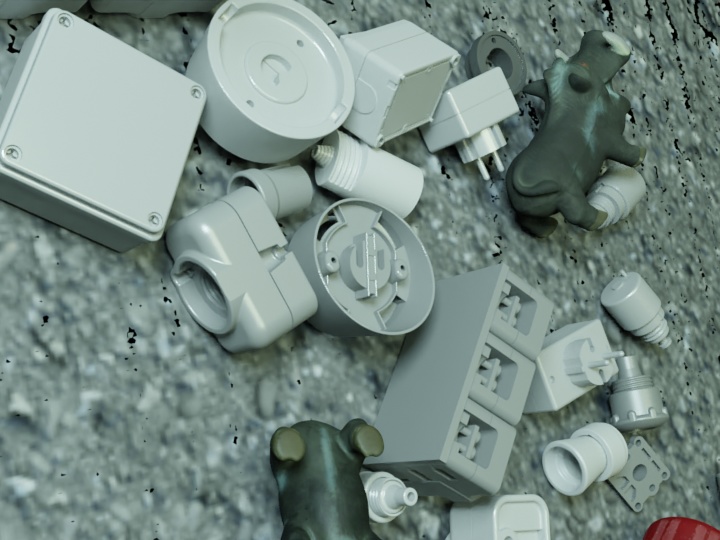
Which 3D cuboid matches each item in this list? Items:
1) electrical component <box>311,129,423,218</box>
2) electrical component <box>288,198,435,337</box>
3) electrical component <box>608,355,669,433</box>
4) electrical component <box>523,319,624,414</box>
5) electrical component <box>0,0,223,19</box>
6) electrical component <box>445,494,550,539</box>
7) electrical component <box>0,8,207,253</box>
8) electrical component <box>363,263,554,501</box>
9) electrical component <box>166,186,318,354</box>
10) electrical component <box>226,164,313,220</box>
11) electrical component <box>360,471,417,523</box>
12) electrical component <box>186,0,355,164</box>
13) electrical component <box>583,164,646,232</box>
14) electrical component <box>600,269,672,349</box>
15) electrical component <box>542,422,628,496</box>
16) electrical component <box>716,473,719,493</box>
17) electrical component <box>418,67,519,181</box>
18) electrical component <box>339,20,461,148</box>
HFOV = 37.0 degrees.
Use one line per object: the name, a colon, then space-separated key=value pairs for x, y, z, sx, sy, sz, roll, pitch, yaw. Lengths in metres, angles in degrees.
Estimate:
electrical component: x=0.001 y=-0.070 z=0.772 sx=0.081 sy=0.043 sz=0.043 roll=23 pitch=67 yaw=-30
electrical component: x=0.000 y=0.000 z=0.742 sx=0.099 sy=0.064 sz=0.099 roll=9 pitch=75 yaw=-34
electrical component: x=0.229 y=0.103 z=0.898 sx=0.048 sy=0.048 sz=0.062 roll=2 pitch=71 yaw=-35
electrical component: x=0.172 y=0.073 z=0.843 sx=0.083 sy=0.076 sz=0.047 roll=-23 pitch=93 yaw=-37
electrical component: x=-0.173 y=-0.218 z=0.669 sx=0.186 sy=0.060 sz=0.105 roll=-10 pitch=86 yaw=-37
electrical component: x=0.098 y=0.209 z=0.768 sx=0.054 sy=0.059 sz=0.095 roll=7 pitch=76 yaw=-35
electrical component: x=-0.161 y=-0.081 z=0.649 sx=0.109 sy=0.056 sz=0.108 roll=26 pitch=65 yaw=-29
electrical component: x=0.073 y=0.081 z=0.761 sx=0.062 sy=0.089 sz=0.150 roll=34 pitch=62 yaw=-25
electrical component: x=-0.079 y=0.003 z=0.691 sx=0.059 sy=0.054 sz=0.095 roll=-34 pitch=100 yaw=-36
electrical component: x=-0.060 y=-0.051 z=0.726 sx=0.046 sy=0.040 sz=0.040 roll=-21 pitch=92 yaw=-43
electrical component: x=0.015 y=0.152 z=0.720 sx=0.035 sy=0.061 sz=0.035 roll=9 pitch=75 yaw=-34
electrical component: x=-0.065 y=-0.123 z=0.722 sx=0.108 sy=0.060 sz=0.108 roll=14 pitch=62 yaw=-28
electrical component: x=0.214 y=-0.059 z=0.925 sx=0.078 sy=0.040 sz=0.040 roll=-43 pitch=105 yaw=-34
electrical component: x=0.241 y=0.037 z=0.923 sx=0.078 sy=0.040 sz=0.040 roll=47 pitch=57 yaw=-19
electrical component: x=0.179 y=0.148 z=0.850 sx=0.055 sy=0.045 sz=0.045 roll=-16 pitch=89 yaw=-38
electrical component: x=0.361 y=0.216 z=0.967 sx=0.079 sy=0.044 sz=0.077 roll=-5 pitch=83 yaw=-37
electrical component: x=0.090 y=-0.108 z=0.842 sx=0.066 sy=0.047 sz=0.076 roll=-30 pitch=98 yaw=-37
electrical component: x=0.023 y=-0.139 z=0.777 sx=0.061 sy=0.061 sz=0.096 roll=37 pitch=38 yaw=18
